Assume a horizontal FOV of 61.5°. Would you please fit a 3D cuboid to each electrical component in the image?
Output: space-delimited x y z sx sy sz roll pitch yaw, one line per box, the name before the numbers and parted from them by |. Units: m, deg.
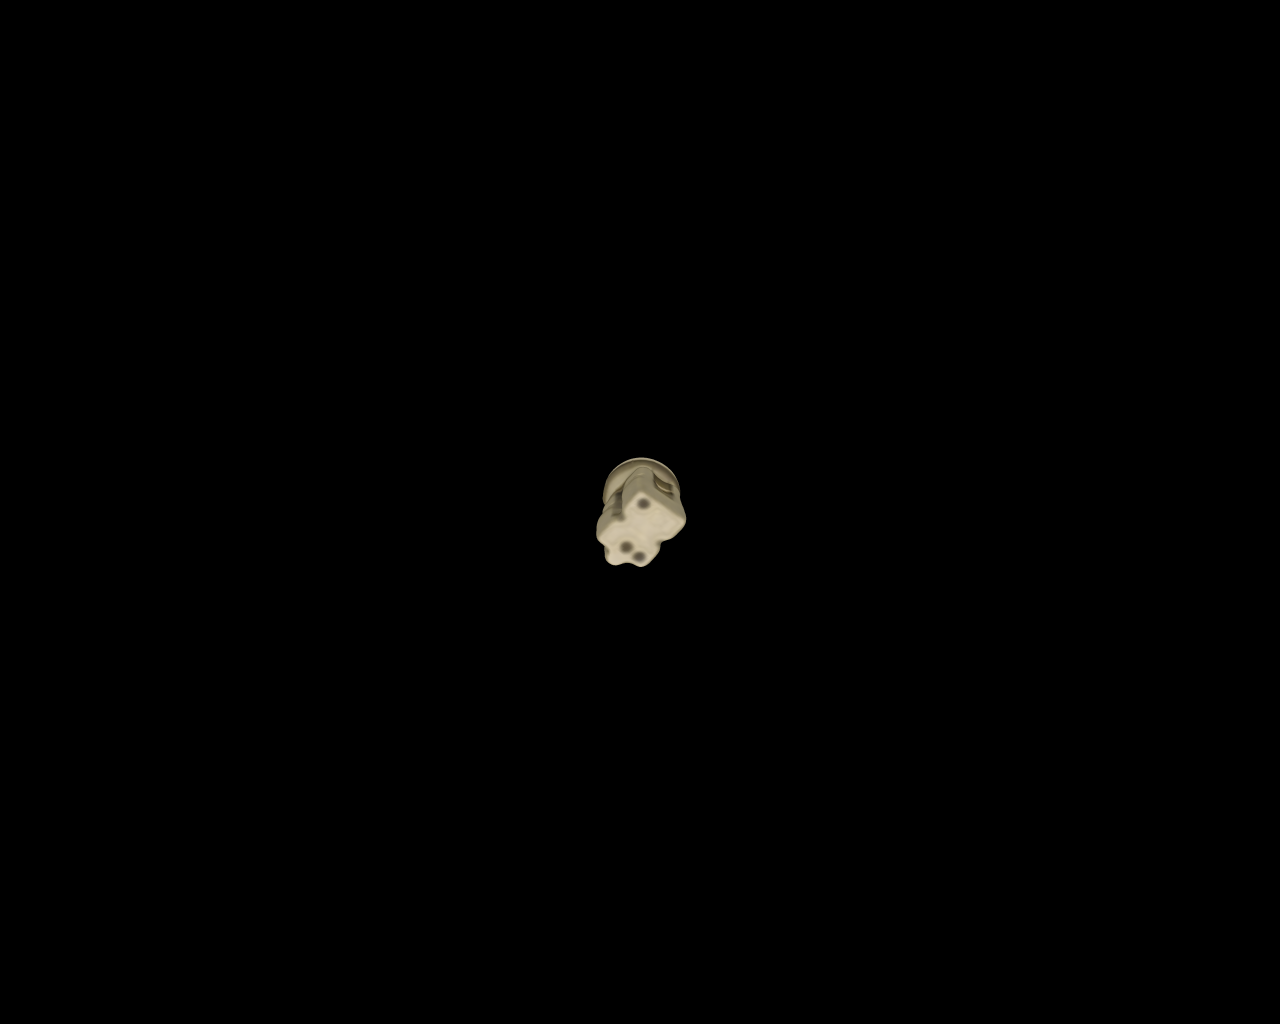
electrical component | 0.001 -0.003 0.650 0.048 0.066 0.055 36 24 -18
